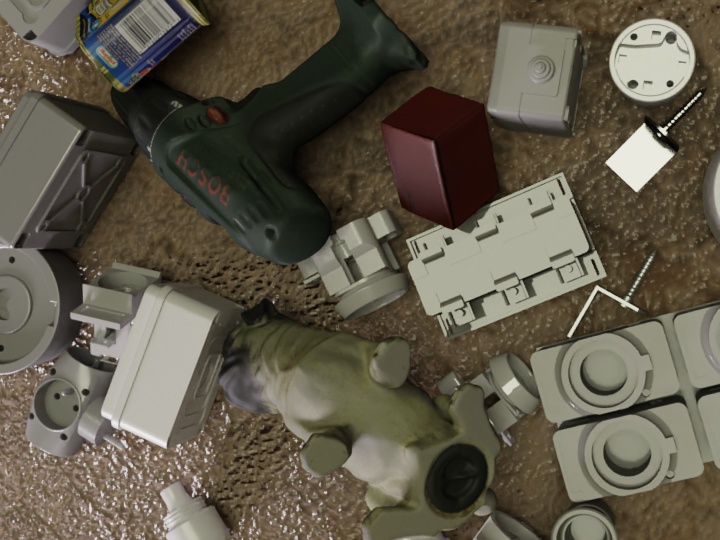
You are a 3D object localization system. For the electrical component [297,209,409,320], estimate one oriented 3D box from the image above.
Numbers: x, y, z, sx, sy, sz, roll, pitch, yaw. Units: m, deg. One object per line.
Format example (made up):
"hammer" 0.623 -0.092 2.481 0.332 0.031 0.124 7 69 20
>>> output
"electrical component" 0.000 0.000 0.782 0.078 0.058 0.057 -28 80 14

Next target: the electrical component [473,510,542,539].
"electrical component" 0.133 0.235 0.727 0.150 0.089 0.061 36 99 13

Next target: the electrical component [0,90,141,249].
"electrical component" -0.232 -0.073 0.820 0.056 0.109 0.108 35 99 10

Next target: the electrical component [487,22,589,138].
"electrical component" 0.117 -0.129 0.729 0.061 0.096 0.061 9 91 15

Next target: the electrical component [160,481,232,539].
"electrical component" -0.130 0.193 0.825 0.043 0.043 0.062 -35 80 13

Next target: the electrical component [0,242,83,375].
"electrical component" -0.271 0.027 0.855 0.108 0.060 0.108 0 90 15

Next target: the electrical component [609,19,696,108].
"electrical component" 0.199 -0.138 0.732 0.055 0.047 0.055 0 90 15

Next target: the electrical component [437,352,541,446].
"electrical component" 0.096 0.091 0.762 0.055 0.048 0.066 -40 80 20

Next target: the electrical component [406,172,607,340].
"electrical component" 0.099 -0.009 0.751 0.121 0.063 0.078 -23 84 14

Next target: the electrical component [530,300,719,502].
"electrical component" 0.219 0.081 0.719 0.186 0.060 0.105 -16 86 15

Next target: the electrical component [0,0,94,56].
"electrical component" -0.231 -0.234 0.846 0.113 0.057 0.078 -45 79 11

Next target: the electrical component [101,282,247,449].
"electrical component" -0.139 0.069 0.810 0.057 0.078 0.113 22 96 12

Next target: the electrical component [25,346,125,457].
"electrical component" -0.213 0.112 0.847 0.079 0.044 0.077 29 97 13

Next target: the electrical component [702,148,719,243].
"electrical component" 0.281 -0.051 0.702 0.108 0.060 0.108 0 90 15

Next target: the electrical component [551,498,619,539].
"electrical component" 0.155 0.177 0.734 0.044 0.065 0.044 0 90 16

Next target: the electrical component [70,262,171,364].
"electrical component" -0.182 0.034 0.827 0.042 0.081 0.063 13 116 15

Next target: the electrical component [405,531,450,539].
"electrical component" 0.035 0.191 0.779 0.048 0.048 0.062 -33 74 13
